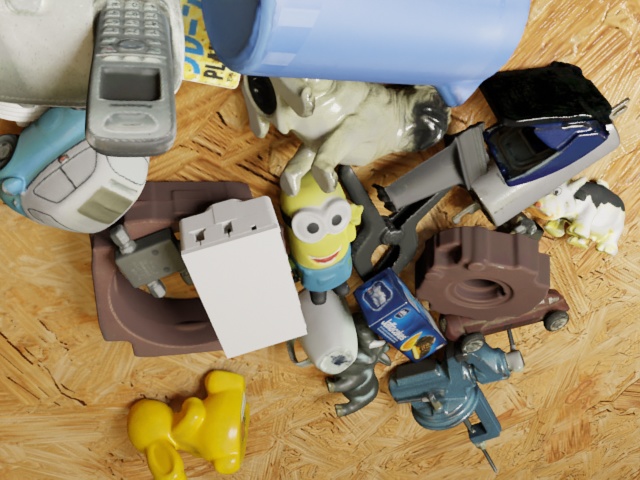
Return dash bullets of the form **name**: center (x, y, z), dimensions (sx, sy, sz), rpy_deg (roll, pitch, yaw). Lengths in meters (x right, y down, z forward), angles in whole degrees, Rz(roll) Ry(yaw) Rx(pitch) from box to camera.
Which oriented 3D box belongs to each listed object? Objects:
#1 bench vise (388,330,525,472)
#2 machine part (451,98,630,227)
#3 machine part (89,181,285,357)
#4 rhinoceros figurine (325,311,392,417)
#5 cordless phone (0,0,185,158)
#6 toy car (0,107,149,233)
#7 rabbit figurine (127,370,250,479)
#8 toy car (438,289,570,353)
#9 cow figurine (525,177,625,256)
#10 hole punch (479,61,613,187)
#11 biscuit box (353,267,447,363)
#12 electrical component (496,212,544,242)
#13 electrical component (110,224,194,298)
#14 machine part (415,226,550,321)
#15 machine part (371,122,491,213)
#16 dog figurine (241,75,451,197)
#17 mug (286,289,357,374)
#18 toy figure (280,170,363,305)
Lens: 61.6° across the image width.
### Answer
- **bench vise**: center (0.242, 0.253, 0.879), dimensions (0.224, 0.129, 0.240), rpy_deg (-26, 114, 13)
- **machine part**: center (0.263, -0.093, 0.650), dimensions (0.243, 0.079, 0.079), rpy_deg (-34, 130, 11)
- **machine part**: center (-0.148, 0.033, 0.611), dimensions (0.201, 0.087, 0.201), rpy_deg (-3, 127, -17)
- **rhinoceros figurine**: center (0.056, 0.188, 0.809), dimensions (0.112, 0.073, 0.190), rpy_deg (-11, 130, -8)
- **cordless phone**: center (-0.159, -0.107, 0.342), dimensions (0.147, 0.184, 0.088), rpy_deg (-2, 135, -17)
- **toy car**: center (-0.212, -0.060, 0.488), dimensions (0.162, 0.103, 0.109), rpy_deg (-34, 156, 7)
- **rabbit figurine**: center (-0.192, 0.278, 0.767), dimensions (0.173, 0.162, 0.121), rpy_deg (5, 140, 0)
- **toy car**: center (0.276, 0.105, 0.804), dimensions (0.202, 0.089, 0.053), rpy_deg (-12, 134, -7)
- **cow figurine**: center (0.345, -0.047, 0.715), dimensions (0.167, 0.068, 0.098), rpy_deg (22, 90, -34)
- **hole punch**: center (0.239, -0.126, 0.585), dimensions (0.116, 0.142, 0.092), rpy_deg (-7, 129, 5)
- **biscuit box**: center (0.115, 0.110, 0.745), dimensions (0.063, 0.059, 0.202), rpy_deg (-34, 144, 10)
- **electrical component**: center (0.274, 0.009, 0.756), dimensions (0.078, 0.045, 0.102), rpy_deg (5, 126, -20)
- **electrical component**: center (-0.161, 0.017, 0.523), dimensions (0.063, 0.021, 0.093), rpy_deg (-22, 130, 0)
- **machine part**: center (0.212, 0.051, 0.713), dimensions (0.179, 0.056, 0.179), rpy_deg (7, 148, 4)
- **machine part**: center (0.128, -0.074, 0.604), dimensions (0.139, 0.039, 0.084), rpy_deg (-26, 134, -4)
- **dog figurine**: center (0.033, -0.147, 0.537), dimensions (0.190, 0.121, 0.172), rpy_deg (-32, 117, -25)
- **mug**: center (-0.001, 0.130, 0.722), dimensions (0.109, 0.107, 0.080), rpy_deg (-40, 127, 12)
- **toy figure**: center (-0.005, 0.000, 0.635), dimensions (0.082, 0.089, 0.180), rpy_deg (-38, 146, -23)
